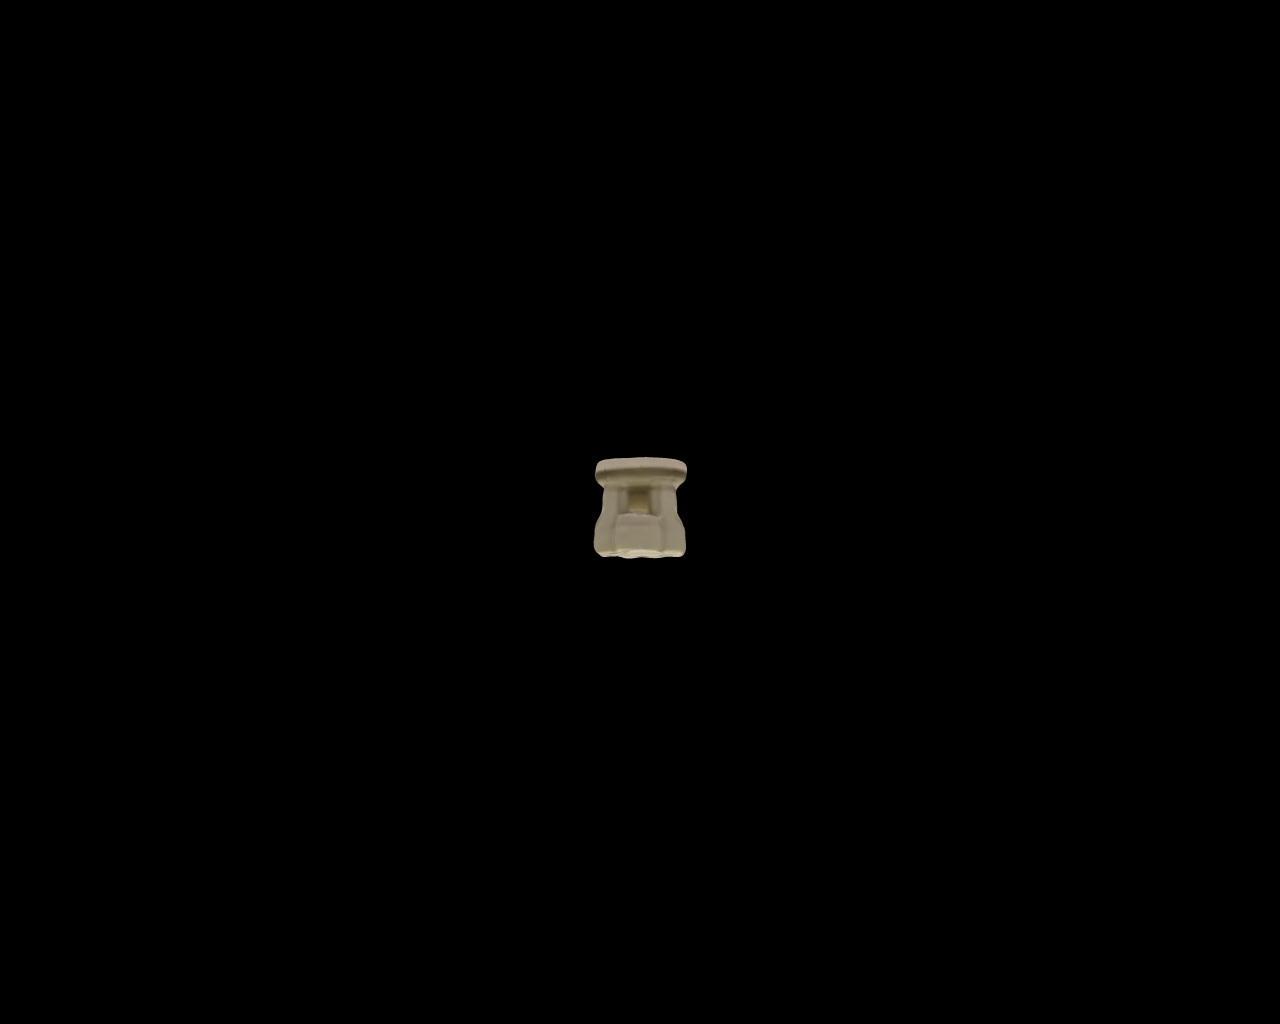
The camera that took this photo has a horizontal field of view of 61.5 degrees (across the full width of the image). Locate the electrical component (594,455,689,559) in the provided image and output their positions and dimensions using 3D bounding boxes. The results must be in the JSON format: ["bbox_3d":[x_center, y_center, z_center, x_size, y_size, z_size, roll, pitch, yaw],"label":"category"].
[{"bbox_3d":[0.001,-0.003,0.650,0.058,0.057,0.078,0,-7,4],"label":"electrical component"}]
